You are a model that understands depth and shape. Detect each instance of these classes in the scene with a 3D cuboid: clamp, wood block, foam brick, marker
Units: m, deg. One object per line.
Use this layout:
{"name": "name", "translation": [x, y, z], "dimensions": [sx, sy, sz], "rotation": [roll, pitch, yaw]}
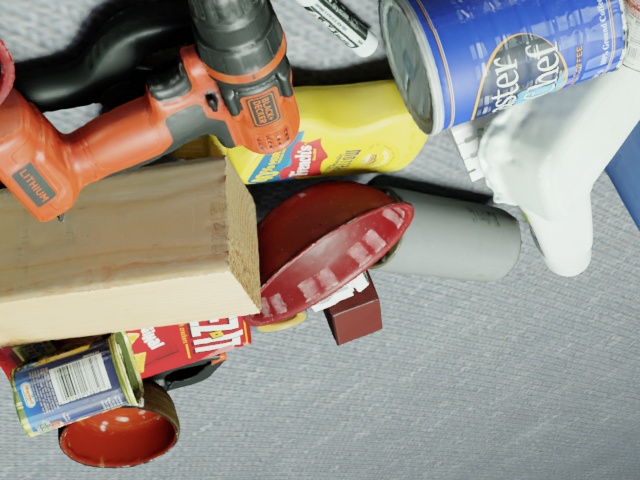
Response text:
{"name": "clamp", "translation": [-0.139, -0.102, 0.692], "dimensions": [0.210, 0.036, 0.164], "rotation": [-33, 150, 26]}
{"name": "wood block", "translation": [-0.153, 0.010, 0.758], "dimensions": [0.206, 0.090, 0.090], "rotation": [-8, 158, 9]}
{"name": "foam brick", "translation": [0.029, 0.062, 1.069], "dimensions": [0.051, 0.053, 0.078], "rotation": [-19, 151, -5]}
{"name": "marker", "translation": [0.003, -0.156, 0.716], "dimensions": [0.020, 0.020, 0.121], "rotation": [-33, 150, 19]}
{"name": "clamp", "translation": [-0.165, 0.139, 1.077], "dimensions": [0.171, 0.039, 0.120], "rotation": [-17, 160, 12]}

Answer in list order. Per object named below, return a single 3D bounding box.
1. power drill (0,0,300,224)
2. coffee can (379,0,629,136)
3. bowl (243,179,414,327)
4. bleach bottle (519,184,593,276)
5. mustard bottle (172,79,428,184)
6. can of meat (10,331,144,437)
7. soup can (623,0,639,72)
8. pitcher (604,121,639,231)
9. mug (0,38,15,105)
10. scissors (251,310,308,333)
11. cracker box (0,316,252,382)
{"name": "power drill", "translation": [-0.107, -0.086, 0.634], "dimensions": [0.187, 0.057, 0.184], "rotation": [-19, 153, 0]}
{"name": "coffee can", "translation": [0.124, -0.142, 0.735], "dimensions": [0.140, 0.103, 0.103], "rotation": [-19, 151, -5]}
{"name": "bowl", "translation": [-0.006, 0.001, 0.850], "dimensions": [0.162, 0.055, 0.162], "rotation": [-31, 164, -10]}
{"name": "bleach bottle", "translation": [0.223, -0.022, 1.006], "dimensions": [0.068, 0.102, 0.250], "rotation": [-22, 151, 9]}
{"name": "mustard bottle", "translation": [-0.018, -0.078, 0.792], "dimensions": [0.191, 0.058, 0.096], "rotation": [-7, 160, -25]}
{"name": "can of meat", "translation": [-0.185, 0.107, 0.816], "dimensions": [0.084, 0.057, 0.102], "rotation": [-18, -179, -6]}
{"name": "soup can", "translation": [0.238, -0.170, 0.738], "dimensions": [0.068, 0.068, 0.102], "rotation": [-20, 153, -4]}
{"name": "pitcher", "translation": [0.354, -0.022, 0.954], "dimensions": [0.149, 0.243, 0.145], "rotation": [20, 132, -41]}
{"name": "mug", "translation": [-0.221, -0.119, 0.559], "dimensions": [0.093, 0.081, 0.117], "rotation": [-27, 151, 8]}
{"name": "scissors", "translation": [-0.095, 0.088, 1.066], "dimensions": [0.202, 0.016, 0.096], "rotation": [-19, 155, 4]}
{"name": "cracker box", "translation": [-0.170, 0.062, 0.911], "dimensions": [0.213, 0.072, 0.164], "rotation": [-17, 150, -10]}
